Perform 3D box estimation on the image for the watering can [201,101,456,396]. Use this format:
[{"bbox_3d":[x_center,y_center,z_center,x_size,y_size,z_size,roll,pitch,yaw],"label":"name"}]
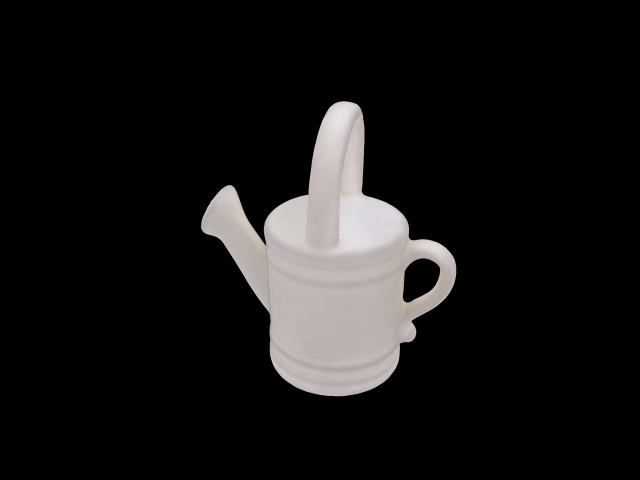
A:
[{"bbox_3d":[0.003,0.002,0.398,0.173,0.194,0.101,-3,28,-5],"label":"watering can"}]
